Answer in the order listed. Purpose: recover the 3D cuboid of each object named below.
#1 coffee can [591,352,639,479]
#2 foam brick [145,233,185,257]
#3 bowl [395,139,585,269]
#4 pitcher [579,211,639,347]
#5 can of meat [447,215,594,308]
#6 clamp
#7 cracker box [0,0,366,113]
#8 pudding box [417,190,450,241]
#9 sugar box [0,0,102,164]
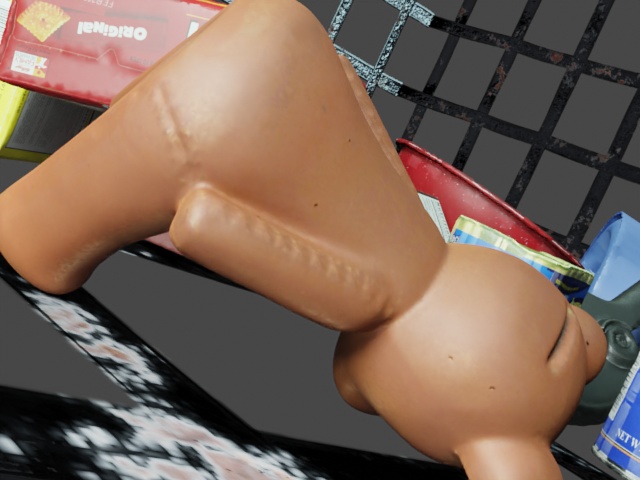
[{"bbox_3d":[0.214,0.067,0.536,0.103,0.140,0.103,24,5,-2],"label":"coffee can"},{"bbox_3d":[-0.090,-0.028,0.594,0.078,0.051,0.053,24,4,-4],"label":"foam brick"},{"bbox_3d":[0.103,-0.003,0.747,0.162,0.055,0.162,36,2,-2],"label":"bowl"},{"bbox_3d":[0.290,0.086,0.777,0.243,0.149,0.145,28,-14,5],"label":"pitcher"},{"bbox_3d":[0.076,0.041,0.475,0.057,0.084,0.102,26,5,23],"label":"can of meat"},{"bbox_3d":[0.175,0.076,0.627,0.209,0.036,0.164,3,52,-28],"label":"clamp"},{"bbox_3d":[-0.067,-0.095,0.636,0.164,0.072,0.213,14,2,8],"label":"cracker box"},{"bbox_3d":[0.047,0.013,0.619,0.113,0.039,0.090,17,51,-60],"label":"pudding box"},{"bbox_3d":[-0.173,-0.097,0.692,0.048,0.093,0.176,23,4,6],"label":"sugar box"}]
